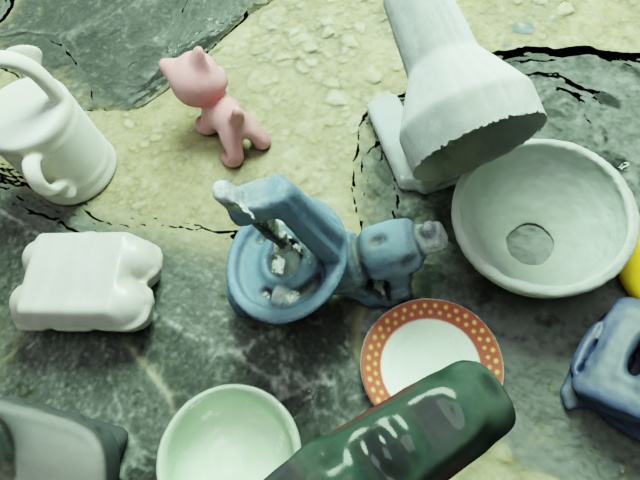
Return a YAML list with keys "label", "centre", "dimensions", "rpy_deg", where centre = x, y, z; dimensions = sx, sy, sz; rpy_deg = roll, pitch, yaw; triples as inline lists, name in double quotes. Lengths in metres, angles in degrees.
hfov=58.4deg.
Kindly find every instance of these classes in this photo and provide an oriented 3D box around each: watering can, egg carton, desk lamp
- label: "watering can"
  centre: [-0.313, -0.133, 0.619]
  dimensions: [0.101, 0.194, 0.172]
  rpy_deg: [-36, 65, -10]
- label: "egg carton"
  centre: [-0.238, 0.045, 0.591]
  dimensions: [0.150, 0.069, 0.107]
  rpy_deg: [-2, 64, 7]
- label: "desk lamp"
  centre: [0.111, -0.130, 0.549]
  dimensions: [0.118, 0.214, 0.203]
  rpy_deg: [-19, 63, -2]

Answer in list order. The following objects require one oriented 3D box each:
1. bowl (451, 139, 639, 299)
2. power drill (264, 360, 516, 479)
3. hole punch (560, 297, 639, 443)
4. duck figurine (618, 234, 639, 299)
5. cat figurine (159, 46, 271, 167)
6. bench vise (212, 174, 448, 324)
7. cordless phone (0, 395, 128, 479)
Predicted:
- label: "bowl"
  centre: [0.209, -0.011, 0.555]
  dimensions: [0.167, 0.075, 0.167]
  rpy_deg: [-3, 63, 6]
- label: "power drill"
  centre: [0.030, 0.178, 0.410]
  dimensions: [0.230, 0.209, 0.075]
  rpy_deg: [-33, 64, -9]
- label: "hole punch"
  centre: [0.270, 0.107, 0.479]
  dimensions: [0.101, 0.091, 0.109]
  rpy_deg: [30, 71, 20]
- label: "duck figurine"
  centre: [0.321, 0.016, 0.520]
  dimensions: [0.077, 0.086, 0.104]
  rpy_deg: [-21, 63, -3]
- label: "cat figurine"
  centre: [-0.122, -0.162, 0.651]
  dimensions: [0.067, 0.118, 0.127]
  rpy_deg: [-39, 65, -12]
- label: "bench vise"
  centre: [0.000, -0.008, 0.500]
  dimensions: [0.207, 0.220, 0.121]
  rpy_deg: [-25, 63, -5]
- label: "cordless phone"
  centre: [-0.254, 0.173, 0.465]
  dimensions: [0.147, 0.185, 0.094]
  rpy_deg: [6, 65, 11]
